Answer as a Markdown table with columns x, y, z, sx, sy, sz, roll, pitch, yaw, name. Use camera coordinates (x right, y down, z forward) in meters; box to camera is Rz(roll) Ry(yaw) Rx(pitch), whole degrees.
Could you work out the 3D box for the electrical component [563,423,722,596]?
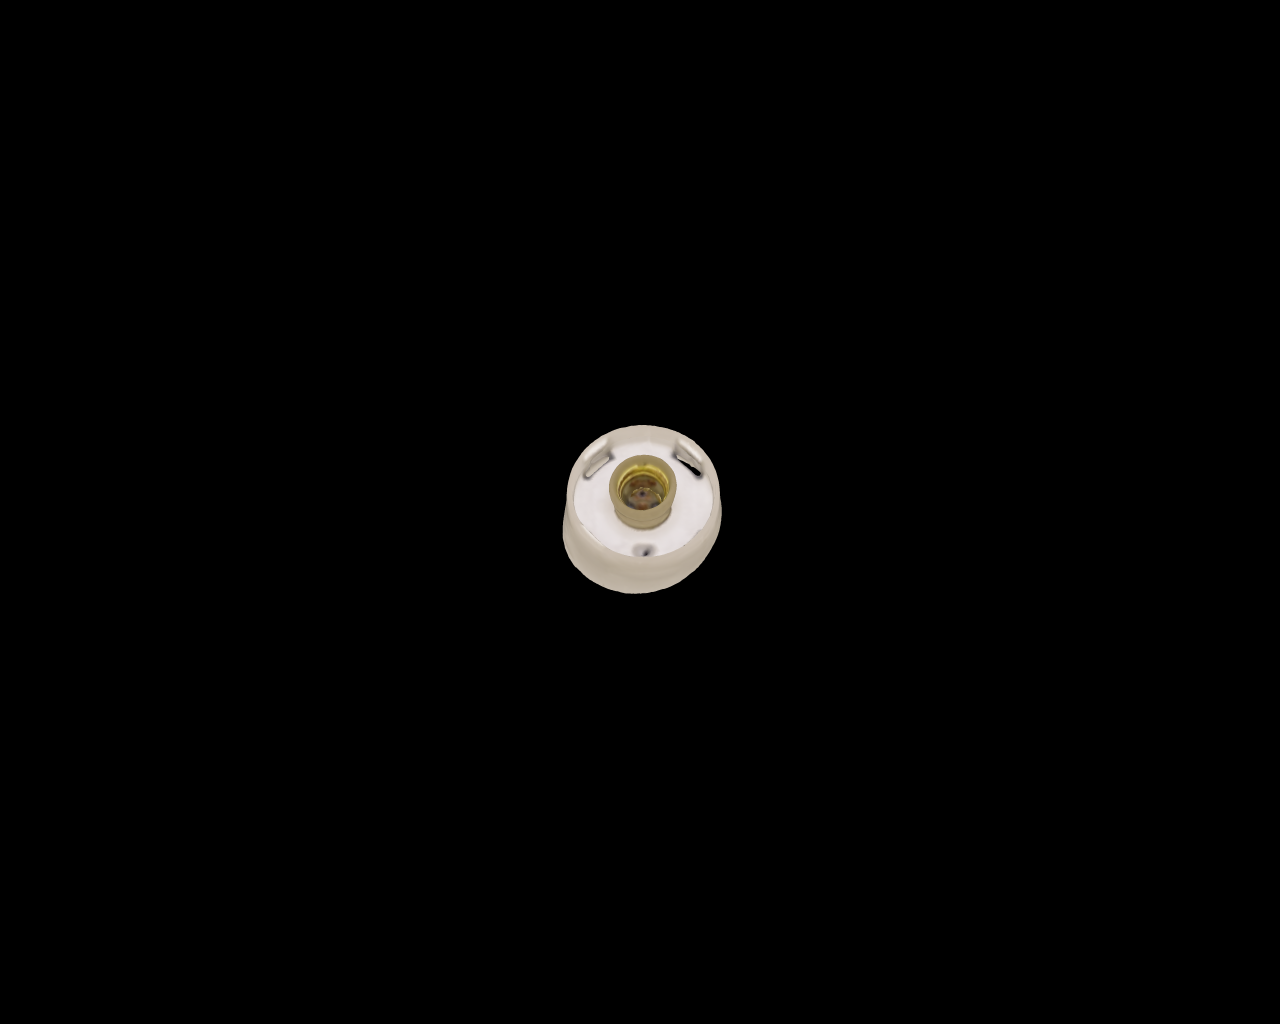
| x | y | z | sx | sy | sz | roll | pitch | yaw | name |
| --- | --- | --- | --- | --- | --- | --- | --- | --- | --- |
| 0.001 | -0.003 | 0.650 | 0.099 | 0.099 | 0.064 | 0 | -27 | 0 | electrical component |
